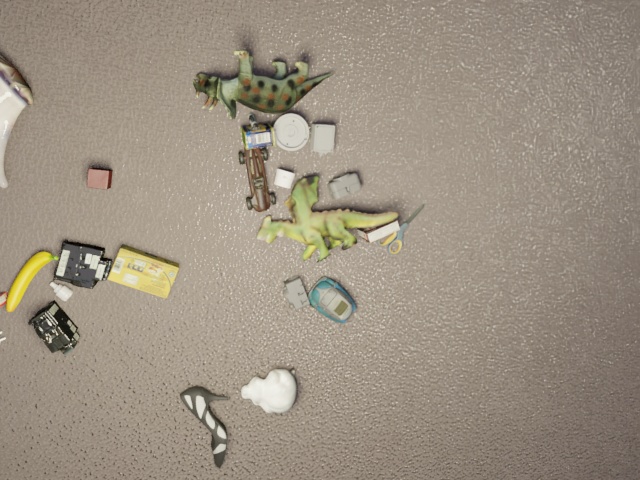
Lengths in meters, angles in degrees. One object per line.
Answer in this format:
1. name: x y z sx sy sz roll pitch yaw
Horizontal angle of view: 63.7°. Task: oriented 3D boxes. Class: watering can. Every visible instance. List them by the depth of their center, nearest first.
1. watering can: -0.827 -0.323 1.295 0.226 0.104 0.344 -36 104 -10

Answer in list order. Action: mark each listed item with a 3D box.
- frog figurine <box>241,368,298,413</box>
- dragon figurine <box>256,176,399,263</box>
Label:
1. frog figurine: -0.152 0.456 1.558 0.159 0.125 0.135 8 114 -28
2. dragon figurine: 0.005 -0.078 1.543 0.410 0.122 0.242 -28 96 -1
